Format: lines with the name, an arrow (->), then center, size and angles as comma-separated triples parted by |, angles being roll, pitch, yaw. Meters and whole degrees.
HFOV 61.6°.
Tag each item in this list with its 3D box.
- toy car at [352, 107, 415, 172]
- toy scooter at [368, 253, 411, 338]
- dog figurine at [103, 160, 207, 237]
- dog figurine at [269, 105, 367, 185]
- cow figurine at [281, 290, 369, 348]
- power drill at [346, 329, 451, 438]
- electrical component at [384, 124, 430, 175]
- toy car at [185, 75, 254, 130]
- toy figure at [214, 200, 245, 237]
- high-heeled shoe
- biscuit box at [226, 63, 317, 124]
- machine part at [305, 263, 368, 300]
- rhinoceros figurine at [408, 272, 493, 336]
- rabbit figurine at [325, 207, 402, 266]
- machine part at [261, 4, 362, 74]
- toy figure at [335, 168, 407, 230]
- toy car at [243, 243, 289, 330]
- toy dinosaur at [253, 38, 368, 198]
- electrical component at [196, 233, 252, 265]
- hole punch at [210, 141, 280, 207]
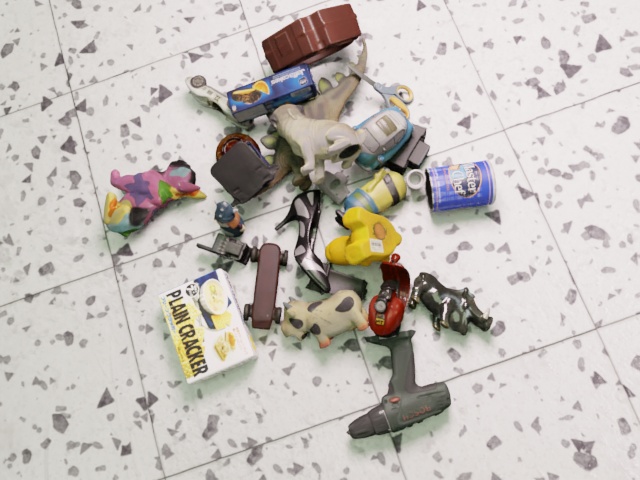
toy car -> 0.139, -0.234, 1.200 | 0.162, 0.103, 0.109 | -37, 86, -3
toy scooter -> 0.150, 0.107, 1.135 | 0.075, 0.135, 0.184 | 11, 47, 21
dog figurine -> -0.387, -0.099, 1.280 | 0.219, 0.108, 0.191 | 3, 76, 3
dog figurine -> -0.006, -0.242, 1.167 | 0.172, 0.121, 0.190 | -26, 71, 4
cow figurine -> 0.000, 0.166, 1.181 | 0.195, 0.085, 0.127 | -25, 91, 16
power drill -> 0.152, 0.301, 1.149 | 0.232, 0.086, 0.207 | -12, 72, 1
electrical component -> 0.191, -0.224, 1.279 | 0.134, 0.058, 0.115 | 28, 83, 11
toy car -> -0.252, -0.343, 1.338 | 0.202, 0.073, 0.056 | 31, 81, 11
toy figure -> -0.206, -0.045, 1.223 | 0.064, 0.154, 0.058 | -3, 75, 3
high-heeled shoe -> -0.003, -0.004, 1.217 | 0.145, 0.086, 0.249 | -36, 62, -3
biscuit box -> -0.110, -0.338, 1.243 | 0.203, 0.059, 0.063 | -18, 77, 8
machine part -> 0.043, 0.097, 1.228 | 0.139, 0.039, 0.084 | 17, 74, 10
rhinoceros figurine -> 0.285, 0.145, 1.182 | 0.190, 0.073, 0.112 | 33, 71, 13
rabbit figurine -> 0.087, 0.005, 1.197 | 0.162, 0.173, 0.122 | -3, 72, -41
machine part -> -0.020, -0.469, 1.266 | 0.201, 0.201, 0.087 | -38, 109, -44
toy figure -> 0.120, -0.090, 1.243 | 0.180, 0.082, 0.089 | -41, 96, -12
toy car -> -0.124, 0.105, 1.233 | 0.089, 0.053, 0.202 | 5, 73, -4
toy dinosaur -> -0.014, -0.281, 1.286 | 0.199, 0.105, 0.471 | 44, 85, 13
electrical component -> -0.223, 0.016, 1.254 | 0.119, 0.074, 0.047 | 19, 80, 12
hole punch -> -0.173, -0.156, 1.231 | 0.142, 0.092, 0.115 | -41, 99, 7
